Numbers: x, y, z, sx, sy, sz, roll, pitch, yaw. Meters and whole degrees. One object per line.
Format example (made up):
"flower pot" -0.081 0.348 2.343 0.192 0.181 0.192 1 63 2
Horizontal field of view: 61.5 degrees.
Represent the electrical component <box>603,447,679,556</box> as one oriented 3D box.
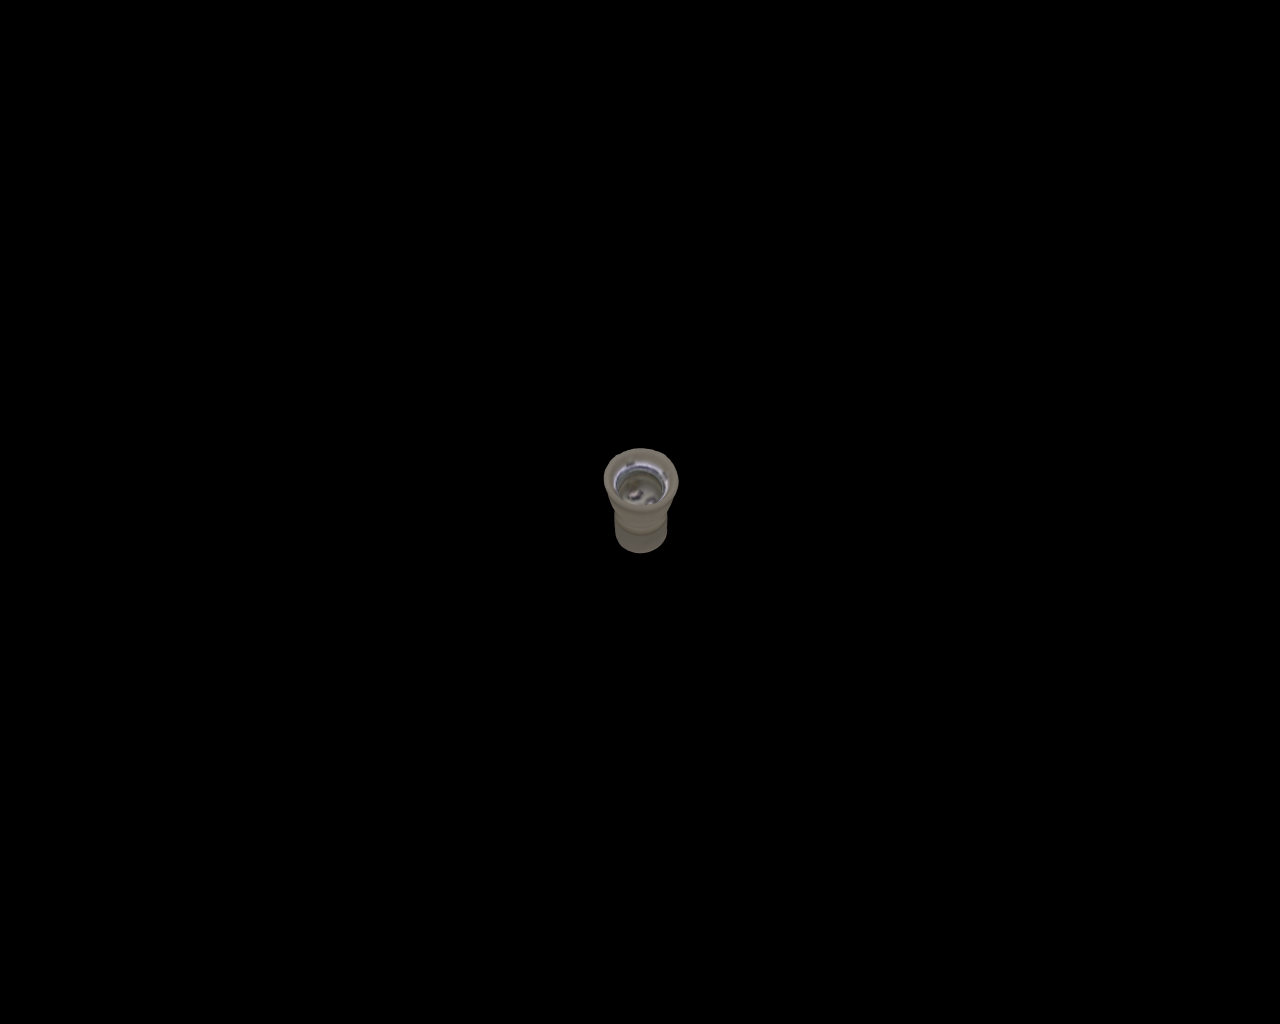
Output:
"electrical component" 0.001 -0.003 0.650 0.044 0.044 0.065 0 -34 0
